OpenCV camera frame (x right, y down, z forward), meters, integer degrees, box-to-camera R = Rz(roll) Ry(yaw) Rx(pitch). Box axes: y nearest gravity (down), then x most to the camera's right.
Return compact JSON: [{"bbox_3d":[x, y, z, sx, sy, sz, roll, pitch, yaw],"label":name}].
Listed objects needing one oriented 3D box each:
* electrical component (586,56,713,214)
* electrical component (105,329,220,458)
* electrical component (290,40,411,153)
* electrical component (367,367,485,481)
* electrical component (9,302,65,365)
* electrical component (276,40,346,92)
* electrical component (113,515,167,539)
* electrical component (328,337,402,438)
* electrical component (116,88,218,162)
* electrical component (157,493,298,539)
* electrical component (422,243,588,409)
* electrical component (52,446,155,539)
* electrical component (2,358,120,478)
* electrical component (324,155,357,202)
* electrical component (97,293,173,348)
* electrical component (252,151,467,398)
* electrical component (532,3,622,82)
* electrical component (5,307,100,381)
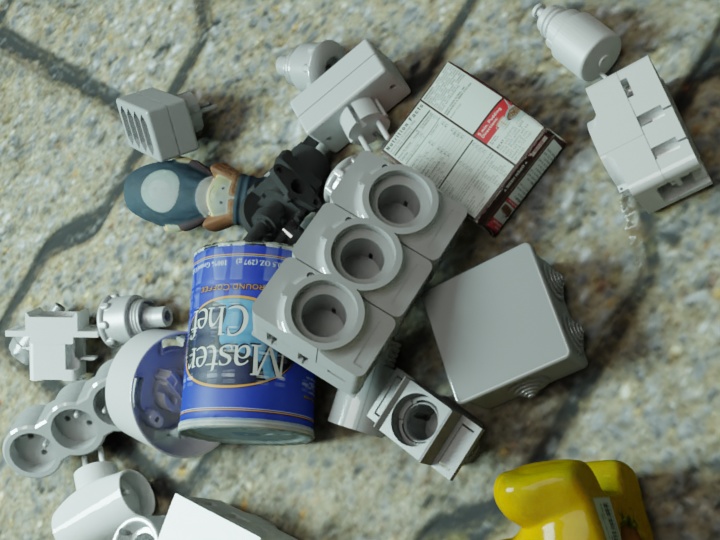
[{"bbox_3d":[0.194,-0.090,0.739,0.056,0.050,0.089,-27,63,21],"label":"electrical component"},{"bbox_3d":[-0.151,0.096,0.863,0.064,0.099,0.099,9,80,39],"label":"electrical component"},{"bbox_3d":[0.000,-0.126,0.868,0.083,0.047,0.075,-37,60,16],"label":"electrical component"},{"bbox_3d":[0.051,0.109,0.755,0.081,0.064,0.042,35,93,33],"label":"electrical component"},{"bbox_3d":[-0.296,0.057,0.996,0.035,0.035,0.061,39,94,33],"label":"electrical component"},{"bbox_3d":[-0.044,-0.172,0.912,0.062,0.048,0.048,13,82,40],"label":"electrical component"},{"bbox_3d":[-0.165,0.223,0.859,0.055,0.047,0.055,-10,70,28],"label":"electrical component"},{"bbox_3d":[0.008,0.080,0.802,0.043,0.043,0.081,13,82,33],"label":"electrical component"},{"bbox_3d":[-0.165,-0.137,0.964,0.076,0.047,0.083,-23,26,-24],"label":"electrical component"},{"bbox_3d":[-0.116,0.257,0.810,0.089,0.062,0.150,17,84,34],"label":"electrical component"},{"bbox_3d":[0.103,0.042,0.754,0.100,0.048,0.099,-27,63,21],"label":"electrical component"},{"bbox_3d":[-0.218,0.187,0.903,0.077,0.044,0.079,-32,58,19],"label":"electrical component"},{"bbox_3d":[-0.239,0.120,0.931,0.138,0.052,0.073,-30,19,10],"label":"electrical component"},{"bbox_3d":[0.006,-0.058,0.847,0.062,0.048,0.048,39,96,24],"label":"electrical component"},{"bbox_3d":[-0.193,0.043,0.935,0.062,0.048,0.048,-6,72,22],"label":"electrical component"},{"bbox_3d":[0.000,0.000,0.767,0.089,0.061,0.150,31,69,8],"label":"electrical component"},{"bbox_3d":[0.157,-0.172,0.793,0.040,0.040,0.078,-48,57,10],"label":"electrical component"},{"bbox_3d":[-0.269,0.067,0.957,0.081,0.042,0.063,1,94,1],"label":"electrical component"}]
